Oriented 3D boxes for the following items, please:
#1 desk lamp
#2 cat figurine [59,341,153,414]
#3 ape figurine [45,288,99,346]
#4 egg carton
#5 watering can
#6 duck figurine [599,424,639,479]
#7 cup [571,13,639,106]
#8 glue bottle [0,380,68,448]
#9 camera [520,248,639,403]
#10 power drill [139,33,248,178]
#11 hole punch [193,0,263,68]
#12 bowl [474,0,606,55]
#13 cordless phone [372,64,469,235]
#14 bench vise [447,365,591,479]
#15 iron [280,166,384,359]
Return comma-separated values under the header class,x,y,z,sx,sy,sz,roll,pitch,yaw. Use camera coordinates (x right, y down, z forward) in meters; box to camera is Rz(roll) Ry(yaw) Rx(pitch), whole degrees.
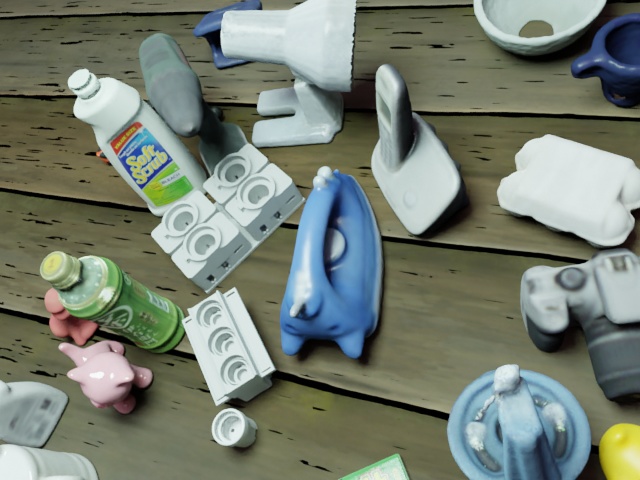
class,x,y,z,sx,sy,sz,roll,pitch,yaw
desk lamp,-0.028,-0.223,0.761,0.202,0.214,0.118,-3,64,17
cat figurine,-0.269,0.162,0.703,0.127,0.118,0.067,27,75,28
ape figurine,-0.336,0.093,0.775,0.077,0.092,0.076,-13,61,12
egg carton,0.288,-0.056,0.657,0.150,0.069,0.107,25,74,27
watering can,-0.349,0.281,0.626,0.173,0.194,0.100,-33,59,1
duck figurine,0.303,0.208,0.510,0.077,0.086,0.104,-41,59,-4
cup,0.361,-0.203,0.691,0.117,0.095,0.091,-18,60,9
glue bottle,-0.385,0.201,0.690,0.037,0.173,0.078,17,71,25
camera,0.283,0.087,0.569,0.143,0.101,0.137,-10,62,14
power drill,-0.168,-0.171,0.784,0.075,0.209,0.229,-32,59,1
hole punch,-0.145,-0.351,0.935,0.108,0.091,0.101,-10,62,13
bowl,0.296,-0.309,0.777,0.167,0.075,0.167,-7,62,15
cordless phone,0.107,-0.105,0.673,0.094,0.185,0.147,-31,59,2
bench vise,0.187,0.190,0.479,0.121,0.220,0.207,-32,59,1
iron,0.006,0.002,0.678,0.118,0.142,0.258,-2,64,18
